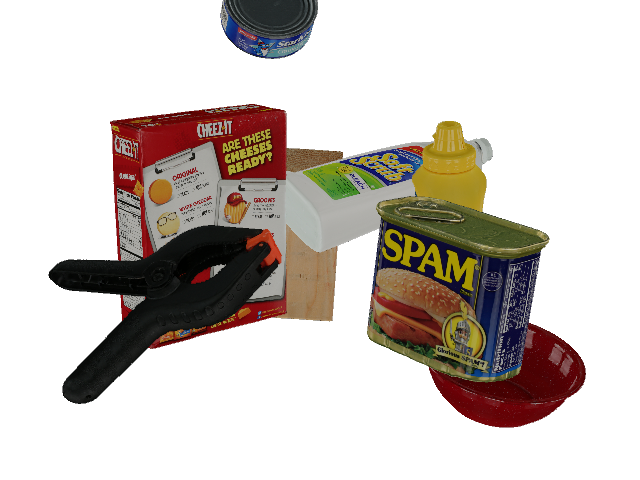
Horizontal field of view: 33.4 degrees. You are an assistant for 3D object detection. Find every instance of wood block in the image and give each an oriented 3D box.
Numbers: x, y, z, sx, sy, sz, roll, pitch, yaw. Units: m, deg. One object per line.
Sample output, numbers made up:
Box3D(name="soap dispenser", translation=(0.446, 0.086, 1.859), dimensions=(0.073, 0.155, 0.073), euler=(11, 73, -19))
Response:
Box3D(name="wood block", translation=(-0.021, -0.008, 1.398), dimensions=(0.090, 0.206, 0.091), euler=(3, 25, -1))

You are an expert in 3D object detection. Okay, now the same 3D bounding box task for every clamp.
Box3D(name="clamp", translation=(-0.109, 0.044, 0.728), dimensions=(0.171, 0.120, 0.039), euler=(-17, -35, 11))

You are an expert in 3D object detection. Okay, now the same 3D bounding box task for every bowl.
Box3D(name="bowl", translation=(0.173, 0.134, 1.044), dimensions=(0.162, 0.055, 0.162), euler=(5, 26, -3))

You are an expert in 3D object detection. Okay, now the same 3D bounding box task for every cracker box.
Box3D(name="cracker box", translation=(-0.116, -0.018, 1.046), dimensions=(0.163, 0.214, 0.072), euler=(-12, 20, -36))

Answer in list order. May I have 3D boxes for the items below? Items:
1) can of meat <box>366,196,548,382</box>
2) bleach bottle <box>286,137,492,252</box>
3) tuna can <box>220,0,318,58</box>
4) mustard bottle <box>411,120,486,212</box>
Box3D(name="can of meat", translation=(0.077, 0.028, 0.629), dimensions=(0.102, 0.084, 0.057), euler=(21, 23, 41))
Box3D(name="bleach bottle", translation=(0.081, -0.069, 1.204), dimensions=(0.250, 0.068, 0.103), euler=(-22, 43, -23))
Box3D(name="tuna can", translation=(-0.047, -0.206, 0.965), dimensions=(0.086, 0.086, 0.034), euler=(0, -29, -13))
Box3D(name="mustard bottle", translation=(0.103, -0.002, 0.853), dimensions=(0.058, 0.192, 0.096), euler=(-2, 26, 0))
